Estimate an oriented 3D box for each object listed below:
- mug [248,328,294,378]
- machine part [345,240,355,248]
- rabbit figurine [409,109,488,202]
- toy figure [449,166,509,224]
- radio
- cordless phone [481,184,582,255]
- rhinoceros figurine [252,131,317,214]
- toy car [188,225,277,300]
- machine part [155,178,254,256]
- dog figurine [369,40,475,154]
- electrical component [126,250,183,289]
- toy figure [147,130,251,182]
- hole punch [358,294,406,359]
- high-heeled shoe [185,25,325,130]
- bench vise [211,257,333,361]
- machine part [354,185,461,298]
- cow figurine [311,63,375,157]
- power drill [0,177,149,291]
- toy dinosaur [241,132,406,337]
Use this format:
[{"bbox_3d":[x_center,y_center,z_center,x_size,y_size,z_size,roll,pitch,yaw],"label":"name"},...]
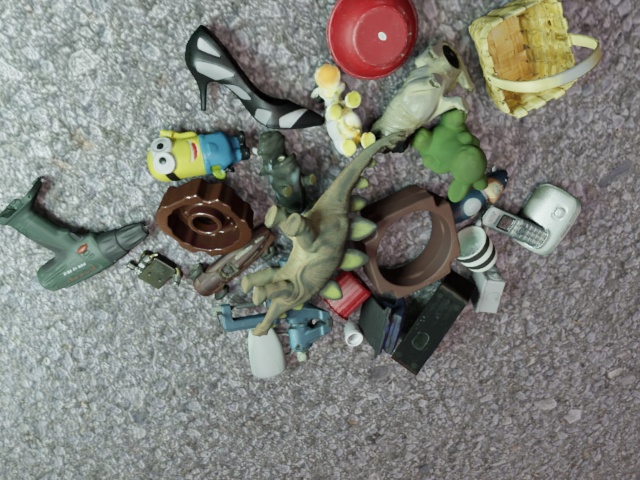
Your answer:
[{"bbox_3d":[-0.111,0.240,1.206,0.109,0.081,0.107,-19,111,-18],"label":"mug"},{"bbox_3d":[0.024,0.010,1.131,0.139,0.039,0.084,-17,125,-4],"label":"machine part"},{"bbox_3d":[0.255,-0.148,1.014,0.121,0.170,0.158,-24,119,3],"label":"rabbit figurine"},{"bbox_3d":[0.334,-0.092,1.127,0.154,0.058,0.064,-36,141,7],"label":"toy figure"},{"bbox_3d":[0.253,0.186,1.209,0.073,0.131,0.229,33,111,13],"label":"radio"},{"bbox_3d":[0.446,-0.061,1.152,0.184,0.089,0.146,20,113,-16],"label":"cordless phone"},{"bbox_3d":[-0.063,-0.117,1.010,0.073,0.112,0.190,-34,135,-16],"label":"rhinoceros figurine"},{"bbox_3d":[-0.177,0.047,1.103,0.202,0.053,0.089,-37,115,11],"label":"toy car"},{"bbox_3d":[-0.212,-0.041,1.009,0.179,0.056,0.179,4,142,3],"label":"machine part"},{"bbox_3d":[0.171,-0.261,0.994,0.121,0.172,0.190,41,138,-20],"label":"dog figurine"},{"bbox_3d":[-0.328,0.061,1.083,0.078,0.045,0.102,-42,118,10],"label":"electrical component"},{"bbox_3d":[-0.219,-0.149,0.971,0.180,0.082,0.089,-11,147,-12],"label":"toy figure"},{"bbox_3d":[0.154,0.185,1.211,0.092,0.116,0.142,2,118,-21],"label":"hole punch"},{"bbox_3d":[-0.106,-0.275,0.921,0.249,0.086,0.145,7,119,-7],"label":"high-heeled shoe"},{"bbox_3d":[-0.101,0.152,1.115,0.241,0.129,0.223,-7,101,-15],"label":"bench vise"},{"bbox_3d":[0.178,0.003,1.114,0.201,0.087,0.200,-26,121,-9],"label":"machine part"},{"bbox_3d":[0.034,-0.235,0.976,0.068,0.098,0.167,-25,106,-8],"label":"cow figurine"},{"bbox_3d":[-0.469,-0.018,1.001,0.232,0.086,0.207,-35,126,11],"label":"power drill"},{"bbox_3d":[-0.002,-0.003,0.982,0.198,0.105,0.471,14,114,-38],"label":"toy dinosaur"}]
